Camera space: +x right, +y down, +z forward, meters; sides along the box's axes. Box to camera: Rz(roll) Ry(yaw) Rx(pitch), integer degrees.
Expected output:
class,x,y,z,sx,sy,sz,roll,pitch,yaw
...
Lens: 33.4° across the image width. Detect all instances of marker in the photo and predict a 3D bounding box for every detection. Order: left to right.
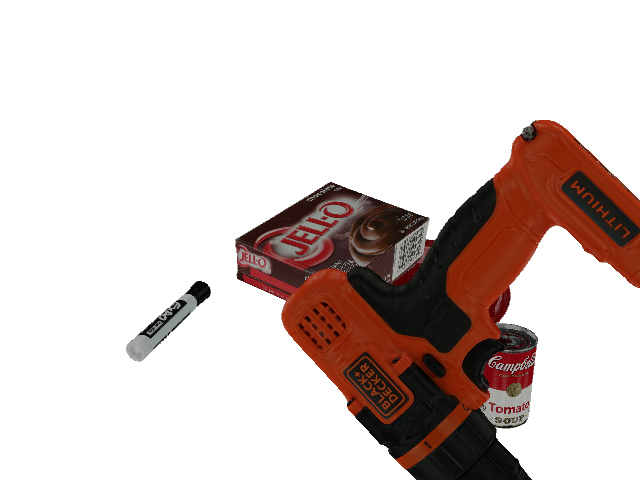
class,x,y,z,sx,sy,sz,roll,pitch,yaw
marker,-0.133,0.070,0.959,0.020,0.020,0.121,0,25,27

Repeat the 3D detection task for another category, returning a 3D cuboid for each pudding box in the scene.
class,x,y,z,sx,sy,sz,roll,pitch,yaw
pudding box,0.009,0.006,0.750,0.090,0.039,0.113,23,35,30

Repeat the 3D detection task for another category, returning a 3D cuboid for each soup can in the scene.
class,x,y,z,sx,sy,sz,roll,pitch,yaw
soup can,0.211,0.156,1.230,0.068,0.102,0.068,1,22,-1

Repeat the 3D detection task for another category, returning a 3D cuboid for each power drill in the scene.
class,x,y,z,sx,sy,sz,roll,pitch,yaw
power drill,0.097,0.046,0.554,0.188,0.184,0.057,-45,-4,14

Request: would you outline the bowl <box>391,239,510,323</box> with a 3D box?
class,x,y,z,sx,sy,sz,roll,pitch,yaw
bowl,0.098,0.064,1.020,0.162,0.055,0.162,0,34,-1
